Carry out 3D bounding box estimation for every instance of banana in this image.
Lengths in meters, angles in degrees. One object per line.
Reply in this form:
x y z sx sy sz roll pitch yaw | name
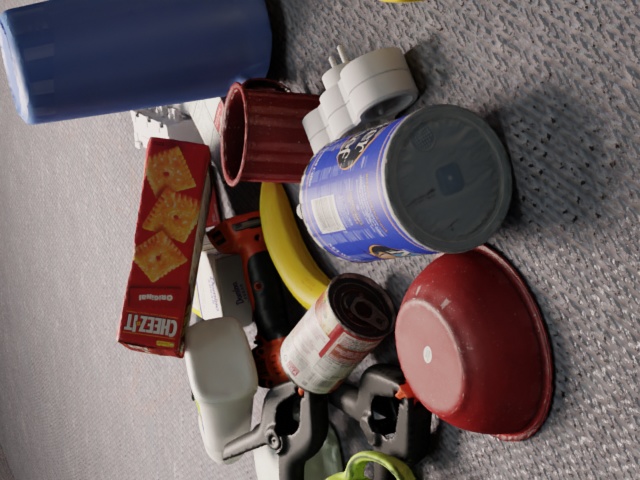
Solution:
-0.015 0.018 1.046 0.070 0.037 0.198 -56 50 20 | banana

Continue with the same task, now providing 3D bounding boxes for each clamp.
-0.030 0.208 1.063 0.120 0.039 0.172 47 128 20 | clamp
0.061 0.179 0.970 0.164 0.036 0.210 67 157 15 | clamp

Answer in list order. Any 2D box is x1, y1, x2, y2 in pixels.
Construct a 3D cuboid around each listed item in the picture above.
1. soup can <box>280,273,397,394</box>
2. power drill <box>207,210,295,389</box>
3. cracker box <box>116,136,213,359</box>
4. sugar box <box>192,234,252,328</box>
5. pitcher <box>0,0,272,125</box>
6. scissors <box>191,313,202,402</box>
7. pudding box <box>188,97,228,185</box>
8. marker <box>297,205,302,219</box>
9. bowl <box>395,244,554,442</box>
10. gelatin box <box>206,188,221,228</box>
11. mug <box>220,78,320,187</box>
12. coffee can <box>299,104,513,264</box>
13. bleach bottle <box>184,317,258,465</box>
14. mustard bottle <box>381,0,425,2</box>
0.014 0.086 0.956 0.102 0.068 0.068 -53 55 42 | soup can
-0.066 0.069 1.150 0.185 0.057 0.187 -27 81 66 | power drill
-0.164 0.014 1.142 0.164 0.072 0.213 118 160 -80 | cracker box
-0.140 0.043 1.296 0.176 0.048 0.093 22 122 55 | sugar box
-0.179 -0.194 1.025 0.149 0.242 0.145 -146 45 -63 | pitcher
-0.149 0.131 1.307 0.202 0.016 0.096 -139 48 -86 | scissors
-0.099 -0.130 1.132 0.113 0.039 0.090 64 153 27 | pudding box
0.006 -0.050 0.983 0.020 0.020 0.121 69 154 14 | marker
0.105 0.083 0.812 0.162 0.055 0.162 39 136 51 | bowl
-0.152 -0.052 1.289 0.089 0.030 0.073 5 107 62 | gelatin box
-0.042 -0.102 0.969 0.093 0.081 0.117 112 153 -46 | mug
0.059 -0.037 0.786 0.141 0.102 0.103 -10 94 64 | coffee can
-0.106 0.188 1.174 0.251 0.068 0.102 94 163 -55 | bleach bottle
0.023 -0.232 0.810 0.192 0.058 0.096 25 123 59 | mustard bottle
